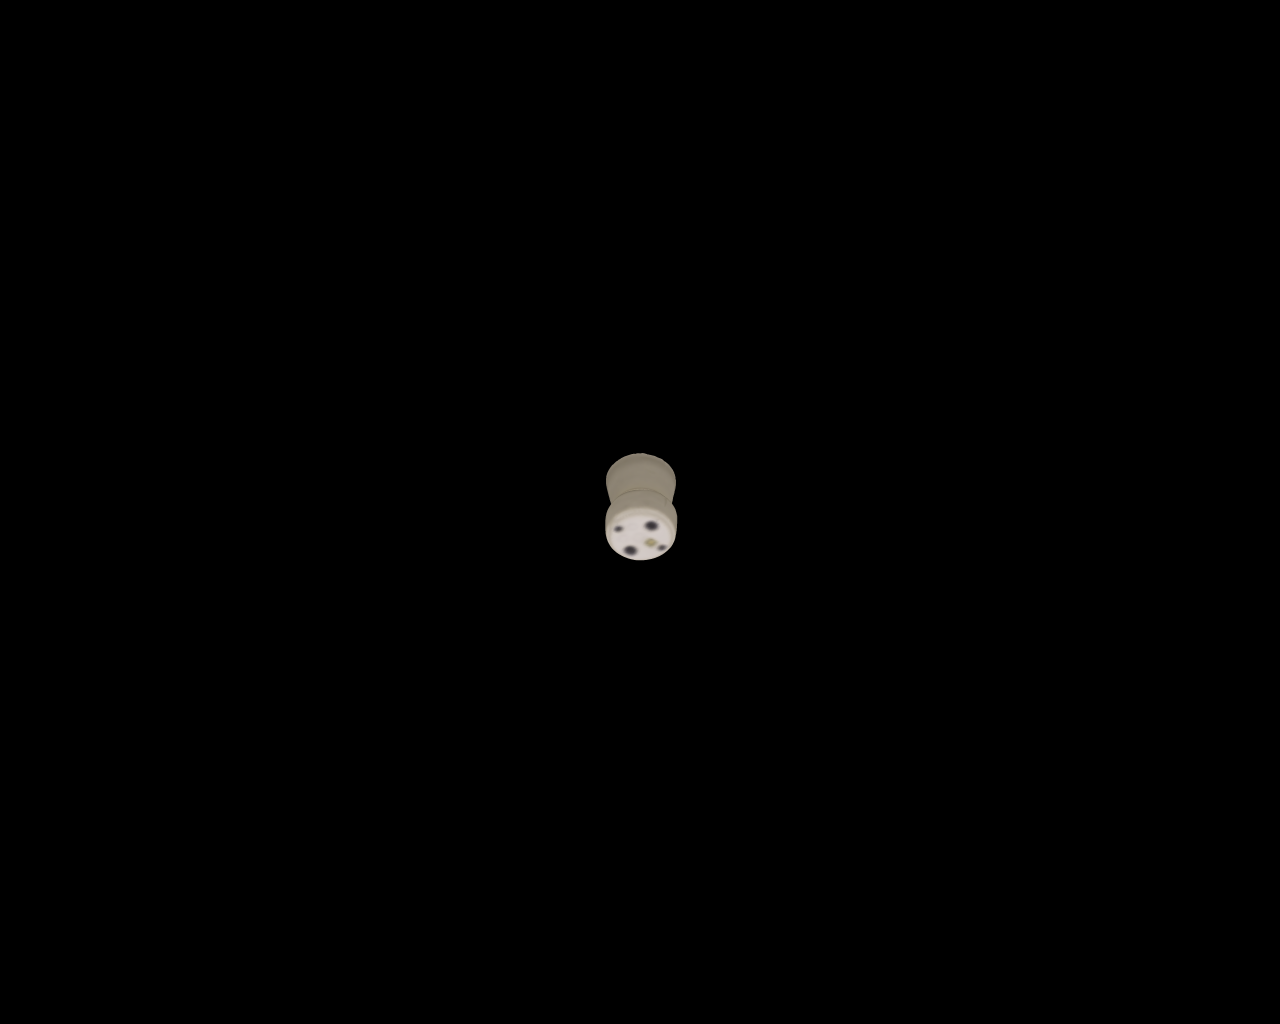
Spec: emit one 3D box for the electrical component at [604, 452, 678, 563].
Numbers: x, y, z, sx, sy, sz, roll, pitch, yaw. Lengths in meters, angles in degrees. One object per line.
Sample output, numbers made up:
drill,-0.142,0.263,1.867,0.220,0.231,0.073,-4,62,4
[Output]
electrical component,0.001,-0.003,0.650,0.045,0.044,0.055,0,40,0
